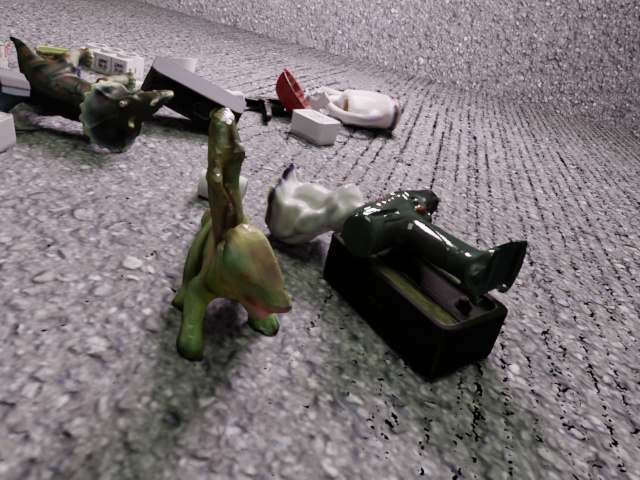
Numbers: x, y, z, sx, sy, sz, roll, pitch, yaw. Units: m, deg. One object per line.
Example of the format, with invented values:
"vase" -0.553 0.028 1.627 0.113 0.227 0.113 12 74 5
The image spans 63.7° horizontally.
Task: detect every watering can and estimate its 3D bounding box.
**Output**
"watering can" 0.117 -0.412 1.573 0.224 0.102 0.355 4 28 -14

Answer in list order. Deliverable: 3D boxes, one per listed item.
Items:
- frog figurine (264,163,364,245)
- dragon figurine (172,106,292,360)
"frog figurine" 0.002 -0.039 0.780 0.160 0.122 0.138 23 10 5
"dragon figurine" -0.103 -0.031 0.580 0.122 0.238 0.418 -1 31 -19
